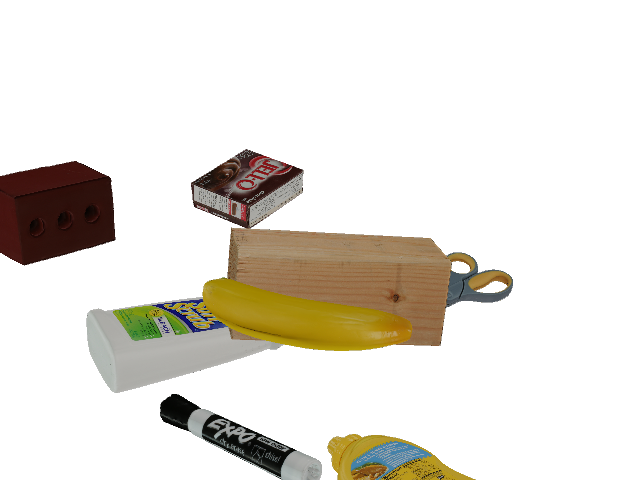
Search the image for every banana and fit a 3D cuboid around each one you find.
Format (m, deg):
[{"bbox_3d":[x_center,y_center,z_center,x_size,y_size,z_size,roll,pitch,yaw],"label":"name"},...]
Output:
[{"bbox_3d":[-0.026,0.055,0.838,0.198,0.037,0.069,13,29,34],"label":"banana"}]

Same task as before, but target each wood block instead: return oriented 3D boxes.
[{"bbox_3d":[0.014,0.046,1.053,0.206,0.091,0.090,3,15,-10],"label":"wood block"}]

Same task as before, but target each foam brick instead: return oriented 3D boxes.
[{"bbox_3d":[-0.198,-0.022,0.782,0.078,0.053,0.051,-18,29,-37],"label":"foam brick"}]

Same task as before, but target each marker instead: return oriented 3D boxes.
[{"bbox_3d":[-0.051,0.116,0.627,0.121,0.020,0.020,17,10,37],"label":"marker"}]

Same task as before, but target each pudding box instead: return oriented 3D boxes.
[{"bbox_3d":[-0.088,-0.064,1.298,0.090,0.039,0.113,21,40,28],"label":"pudding box"}]

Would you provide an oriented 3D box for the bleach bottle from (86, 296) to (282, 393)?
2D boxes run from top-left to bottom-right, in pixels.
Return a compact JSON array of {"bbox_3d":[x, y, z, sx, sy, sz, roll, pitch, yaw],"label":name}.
[{"bbox_3d":[-0.127,0.098,1.199,0.250,0.068,0.103,-12,33,-25],"label":"bleach bottle"}]

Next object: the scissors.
[{"bbox_3d":[0.138,0.055,1.239,0.201,0.016,0.096,-10,39,-34],"label":"scissors"}]

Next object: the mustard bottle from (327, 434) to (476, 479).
[{"bbox_3d":[0.072,0.221,0.955,0.096,0.058,0.192,-20,27,-33],"label":"mustard bottle"}]
